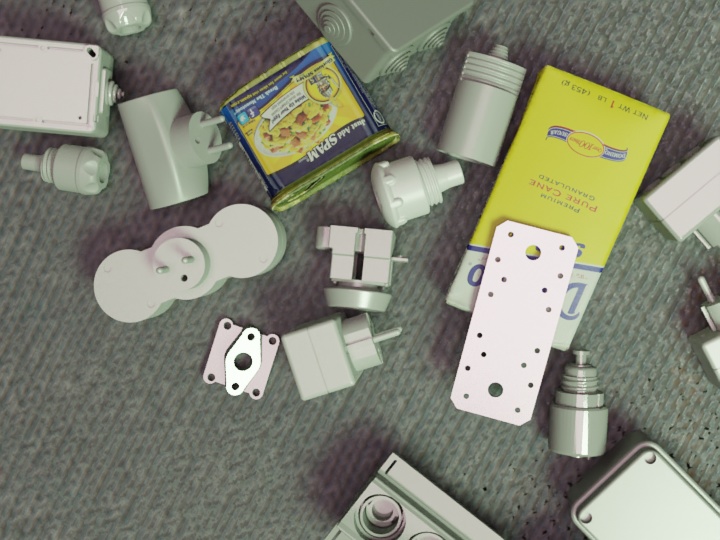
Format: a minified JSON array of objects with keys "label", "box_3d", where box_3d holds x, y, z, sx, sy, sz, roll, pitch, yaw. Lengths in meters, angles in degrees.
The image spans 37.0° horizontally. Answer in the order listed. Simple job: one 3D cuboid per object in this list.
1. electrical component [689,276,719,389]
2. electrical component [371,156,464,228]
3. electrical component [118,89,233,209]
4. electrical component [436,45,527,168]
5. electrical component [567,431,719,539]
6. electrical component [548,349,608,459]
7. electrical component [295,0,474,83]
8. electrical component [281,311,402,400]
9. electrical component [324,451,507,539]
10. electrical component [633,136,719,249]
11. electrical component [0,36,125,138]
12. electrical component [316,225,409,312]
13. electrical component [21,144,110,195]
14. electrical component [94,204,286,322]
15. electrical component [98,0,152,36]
[{"label":"electrical component","box_3d":[0.258,0.034,0.733,0.066,0.047,0.076,-27,90,6]},{"label":"electrical component","box_3d":[0.041,-0.060,0.752,0.062,0.048,0.048,-18,91,-1]},{"label":"electrical component","box_3d":[-0.124,-0.088,0.753,0.079,0.043,0.077,-10,101,29]},{"label":"electrical component","box_3d":[0.086,-0.116,0.745,0.043,0.043,0.081,18,94,4]},{"label":"electrical component","box_3d":[0.207,0.176,0.740,0.078,0.057,0.113,-45,88,6]},{"label":"electrical component","box_3d":[0.153,0.095,0.750,0.040,0.040,0.078,2,93,5]},{"label":"electrical component","box_3d":[0.013,-0.185,0.727,0.100,0.048,0.099,-38,88,-33]},{"label":"electrical component","box_3d":[-0.008,0.053,0.751,0.077,0.066,0.047,-18,91,6]},{"label":"electrical component","box_3d":[0.048,0.192,0.753,0.121,0.063,0.078,38,95,3]},{"label":"electrical component","box_3d":[0.239,-0.040,0.732,0.066,0.047,0.076,-41,88,6]},{"label":"electrical component","box_3d":[-0.215,-0.129,0.768,0.096,0.061,0.061,5,93,-2]},{"label":"electrical component","box_3d":[0.000,0.000,0.758,0.066,0.048,0.055,5,86,5]},{"label":"electrical component","box_3d":[-0.215,-0.075,0.781,0.061,0.035,0.035,9,94,8]},{"label":"electrical component","box_3d":[-0.123,-0.005,0.755,0.138,0.074,0.052,-21,90,6]},{"label":"electrical component","box_3d":[-0.172,-0.201,0.771,0.035,0.035,0.061,-16,89,6]}]
